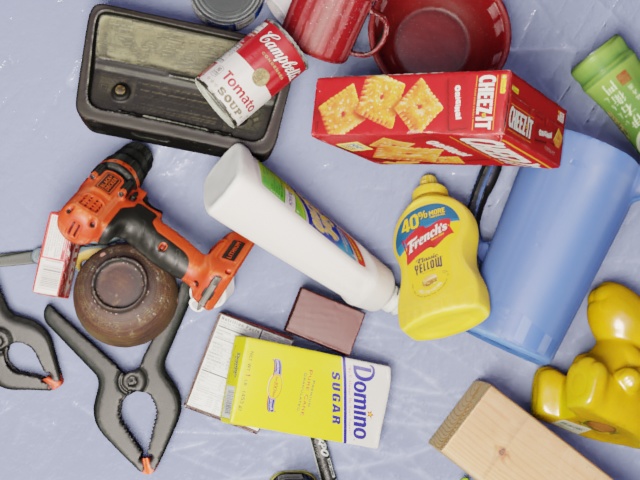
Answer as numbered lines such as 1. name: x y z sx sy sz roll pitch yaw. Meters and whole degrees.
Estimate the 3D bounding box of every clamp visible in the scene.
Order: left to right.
1. clamp: -0.357 0.113 1.155 0.120 0.039 0.171 -43 90 3
2. clamp: -0.195 0.146 1.162 0.164 0.036 0.210 -18 82 -5

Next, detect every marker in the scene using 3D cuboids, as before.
1. marker: -0.002 0.222 1.176 0.020 0.020 0.121 -15 86 -5

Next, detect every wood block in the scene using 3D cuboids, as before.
1. wood block: 0.231 0.252 1.154 0.206 0.090 0.091 38 84 0

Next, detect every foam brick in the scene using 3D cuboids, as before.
1. foam brick: 0.005 0.090 1.173 0.078 0.053 0.051 22 83 -2

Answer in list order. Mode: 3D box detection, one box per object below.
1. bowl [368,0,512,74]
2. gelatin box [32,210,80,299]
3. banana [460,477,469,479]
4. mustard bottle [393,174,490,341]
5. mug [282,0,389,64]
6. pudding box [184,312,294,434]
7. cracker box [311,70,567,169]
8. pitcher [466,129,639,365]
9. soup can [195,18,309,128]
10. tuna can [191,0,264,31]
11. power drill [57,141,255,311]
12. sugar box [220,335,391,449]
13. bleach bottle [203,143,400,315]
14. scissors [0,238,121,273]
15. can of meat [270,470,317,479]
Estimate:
1. bowl: 0.132 -0.228 1.210 0.162 0.055 0.162 0 85 -4
2. gelatin box: -0.276 0.016 1.134 0.030 0.073 0.089 12 85 -3
3. banana: 0.119 0.355 1.165 0.070 0.037 0.197 41 82 16
4. mustard bottle: 0.127 0.010 1.162 0.096 0.058 0.191 -23 51 28
5. mug: 0.018 -0.239 1.159 0.117 0.093 0.082 24 111 -1
6. pudding box: -0.088 0.145 1.169 0.090 0.039 0.113 21 81 -3
7. cracker box: 0.124 -0.119 1.100 0.214 0.164 0.072 4 85 32
8. pitcher: 0.239 0.004 1.168 0.145 0.149 0.243 26 86 -19
9. soup can: -0.072 -0.174 1.114 0.102 0.068 0.068 -40 88 -6
10. tuna can: -0.105 -0.281 1.210 0.086 0.034 0.086 0 84 -4
11. power drill: -0.164 -0.019 1.127 0.187 0.184 0.057 30 124 -3
12. sugar box: -0.013 0.164 1.140 0.176 0.048 0.093 13 82 -21
13. bleach bottle: -0.008 0.001 1.150 0.250 0.102 0.068 35 108 -22
14. scissors: -0.297 0.000 1.180 0.201 0.016 0.096 10 82 -3
15. can of meat: -0.026 0.301 1.135 0.057 0.084 0.102 -1 84 -4
